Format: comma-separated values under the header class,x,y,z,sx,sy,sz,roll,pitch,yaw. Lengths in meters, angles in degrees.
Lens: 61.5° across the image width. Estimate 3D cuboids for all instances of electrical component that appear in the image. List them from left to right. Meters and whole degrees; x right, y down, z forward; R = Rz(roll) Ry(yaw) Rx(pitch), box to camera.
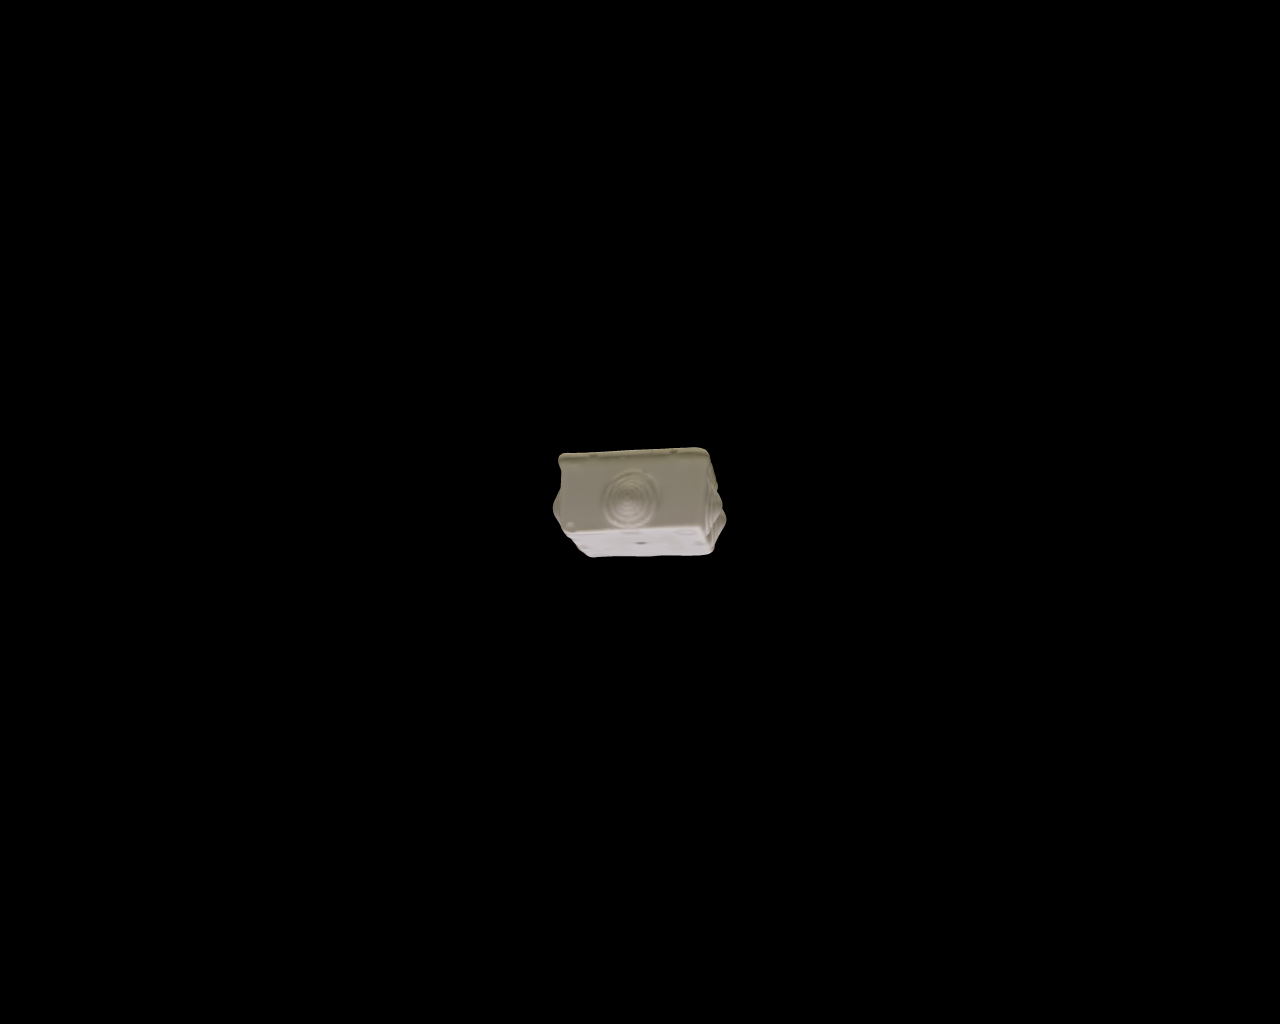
class,x,y,z,sx,sy,sz,roll,pitch,yaw
electrical component,0.001,-0.003,0.650,0.100,0.048,0.099,-2,-13,7
